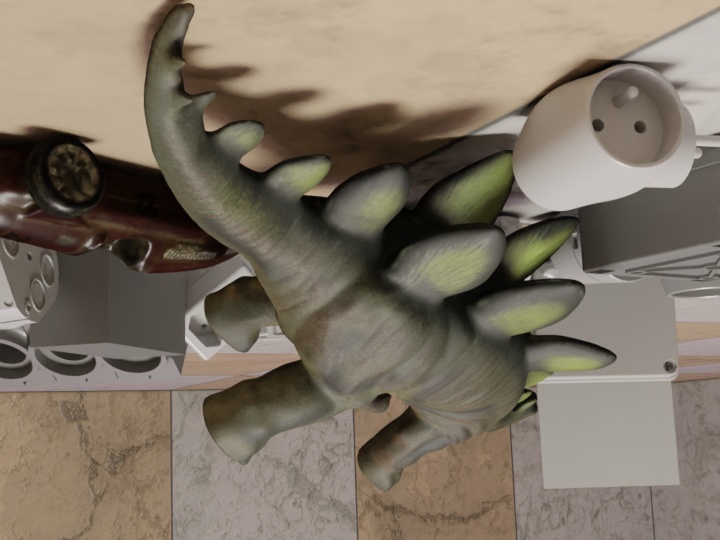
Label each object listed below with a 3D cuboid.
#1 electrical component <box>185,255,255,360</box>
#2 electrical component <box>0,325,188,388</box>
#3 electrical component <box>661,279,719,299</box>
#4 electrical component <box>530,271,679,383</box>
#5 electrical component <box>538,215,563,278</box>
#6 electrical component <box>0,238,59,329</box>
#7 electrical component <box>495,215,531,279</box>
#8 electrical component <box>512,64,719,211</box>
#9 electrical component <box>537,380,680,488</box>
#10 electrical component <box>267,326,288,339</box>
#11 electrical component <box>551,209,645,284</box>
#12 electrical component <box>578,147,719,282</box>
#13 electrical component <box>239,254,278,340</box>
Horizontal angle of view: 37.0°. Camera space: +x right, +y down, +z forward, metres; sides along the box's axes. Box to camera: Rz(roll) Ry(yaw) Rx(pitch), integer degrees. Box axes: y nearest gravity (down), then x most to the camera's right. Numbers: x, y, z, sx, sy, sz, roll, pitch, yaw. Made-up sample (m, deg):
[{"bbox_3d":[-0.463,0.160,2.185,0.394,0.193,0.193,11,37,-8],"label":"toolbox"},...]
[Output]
[{"bbox_3d":[-0.112,0.012,0.767,0.077,0.066,0.047,44,173,45],"label":"electrical component"},{"bbox_3d":[-0.213,0.041,0.806,0.150,0.061,0.089,-4,137,10],"label":"electrical component"},{"bbox_3d":[0.226,-0.013,0.703,0.078,0.057,0.058,-1,171,-6],"label":"electrical component"},{"bbox_3d":[0.168,0.027,0.779,0.109,0.108,0.056,0,173,-8],"label":"electrical component"},{"bbox_3d":[0.148,-0.014,0.721,0.062,0.043,0.043,3,169,-34],"label":"electrical component"},{"bbox_3d":[-0.206,-0.004,0.594,0.051,0.080,0.080,-8,170,8],"label":"electrical component"},{"bbox_3d":[0.092,-0.001,0.707,0.048,0.062,0.048,-14,150,-8],"label":"electrical component"},{"bbox_3d":[0.117,-0.054,0.462,0.079,0.043,0.077,1,170,-14],"label":"electrical component"},{"bbox_3d":[0.201,0.085,0.896,0.105,0.186,0.060,-4,171,10],"label":"electrical component"},{"bbox_3d":[0.000,0.000,0.690,0.121,0.078,0.063,-2,-160,0],"label":"electrical component"},{"bbox_3d":[0.150,-0.018,0.666,0.055,0.055,0.047,2,174,-26],"label":"electrical component"},{"bbox_3d":[0.196,-0.029,0.597,0.109,0.056,0.109,4,169,-32],"label":"electrical component"},{"bbox_3d":[-0.070,0.024,0.851,0.108,0.060,0.108,-2,171,0],"label":"electrical component"}]
